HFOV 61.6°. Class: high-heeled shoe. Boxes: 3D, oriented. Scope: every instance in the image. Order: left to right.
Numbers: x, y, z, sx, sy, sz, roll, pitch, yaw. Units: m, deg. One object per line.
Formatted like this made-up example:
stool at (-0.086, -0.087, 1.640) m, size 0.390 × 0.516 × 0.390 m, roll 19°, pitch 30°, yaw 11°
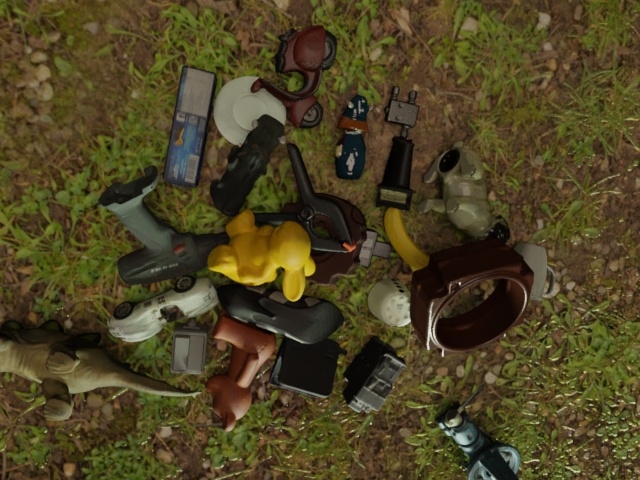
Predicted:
high-heeled shoe at (-0.072, 0.129, 1.005) m, size 0.248 × 0.145 × 0.086 m, roll 19°, pitch 89°, yaw -51°

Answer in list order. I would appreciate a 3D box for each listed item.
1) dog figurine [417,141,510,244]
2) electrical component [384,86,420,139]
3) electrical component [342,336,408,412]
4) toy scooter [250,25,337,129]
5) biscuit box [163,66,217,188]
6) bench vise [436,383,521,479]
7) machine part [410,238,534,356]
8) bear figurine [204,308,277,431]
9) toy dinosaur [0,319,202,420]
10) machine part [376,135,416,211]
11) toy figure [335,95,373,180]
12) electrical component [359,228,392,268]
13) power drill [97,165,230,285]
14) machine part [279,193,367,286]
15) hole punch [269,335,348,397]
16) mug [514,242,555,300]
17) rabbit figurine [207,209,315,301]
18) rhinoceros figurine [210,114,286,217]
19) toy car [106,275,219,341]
dog figurine at (0.303, -0.080, 1.041) m, size 0.190 × 0.121 × 0.172 m, roll 24°, pitch 88°, yaw -30°
electrical component at (0.154, -0.240, 1.020) m, size 0.063 × 0.021 × 0.094 m, roll 10°, pitch 97°, yaw -10°
electrical component at (0.098, 0.262, 1.035) m, size 0.058 × 0.115 × 0.134 m, roll 35°, pitch 90°, yaw -10°
toy scooter at (-0.049, -0.295, 0.950) m, size 0.135 × 0.075 × 0.183 m, roll 9°, pitch 99°, yaw -19°
biscuit box at (-0.228, -0.195, 0.945) m, size 0.059 × 0.063 × 0.202 m, roll 11°, pitch 97°, yaw -11°
bench vise at (0.333, 0.429, 1.044) m, size 0.129 × 0.241 × 0.223 m, roll -28°, pitch 117°, yaw -8°
machine part at (0.268, 0.106, 0.957) m, size 0.201 × 0.087 × 0.200 m, roll -12°, pitch 130°, yaw -9°
bear figurine at (-0.165, 0.236, 0.992) m, size 0.132 × 0.120 × 0.195 m, roll 29°, pitch 98°, yaw -8°
toy dinosaur at (-0.425, 0.205, 0.900) m, size 0.471 × 0.199 × 0.105 m, roll 25°, pitch 93°, yaw -11°
machine part at (0.148, -0.126, 1.014) m, size 0.084 × 0.039 × 0.138 m, roll 9°, pitch 96°, yaw 27°
toy figure at (0.059, -0.190, 0.994) m, size 0.058 × 0.064 × 0.154 m, roll 7°, pitch 93°, yaw 27°
electrical component at (0.084, 0.014, 1.033) m, size 0.119 × 0.048 × 0.074 m, roll 17°, pitch 96°, yaw -9°
power drill at (-0.265, -0.024, 0.934) m, size 0.232 × 0.086 × 0.207 m, roll -23°, pitch 132°, yaw 1°
machine part at (-0.002, -0.003, 0.981) m, size 0.180 × 0.056 × 0.179 m, roll 0°, pitch 91°, yaw 15°
hole punch at (-0.030, 0.240, 1.036) m, size 0.142 × 0.092 × 0.116 m, roll 19°, pitch 63°, yaw -9°
mug at (0.425, 0.063, 1.078) m, size 0.110 × 0.081 × 0.107 m, roll 14°, pitch 87°, yaw -6°
rabbit figurine at (-0.078, 0.027, 0.890) m, size 0.162 × 0.173 × 0.122 m, roll 49°, pitch 46°, yaw -19°
rhinoceros figurine at (-0.130, -0.132, 0.943) m, size 0.073 × 0.112 × 0.190 m, roll 32°, pitch 102°, yaw -12°
toy car at (-0.282, 0.126, 0.969) m, size 0.202 × 0.056 × 0.073 m, roll -24°, pitch 141°, yaw -6°
